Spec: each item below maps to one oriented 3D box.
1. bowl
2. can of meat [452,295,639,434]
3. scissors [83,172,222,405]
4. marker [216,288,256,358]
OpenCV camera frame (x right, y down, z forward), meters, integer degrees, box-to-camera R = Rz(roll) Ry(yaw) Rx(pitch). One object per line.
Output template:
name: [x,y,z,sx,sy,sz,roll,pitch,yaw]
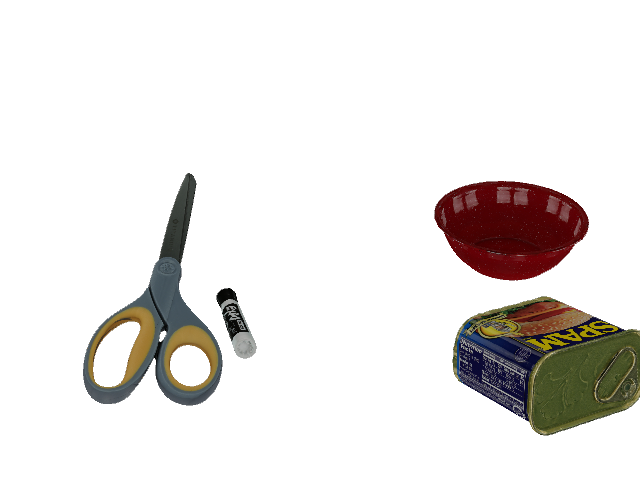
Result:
bowl: [0.201,-0.004,1.140,0.162,0.055,0.162,-1,31,0]
can of meat: [0.151,0.079,0.712,0.101,0.057,0.084,-11,20,-29]
scissors: [-0.090,0.034,0.724,0.096,0.201,0.016,21,-41,8]
marker: [-0.075,0.071,0.943,0.020,0.020,0.121,0,19,-13]
